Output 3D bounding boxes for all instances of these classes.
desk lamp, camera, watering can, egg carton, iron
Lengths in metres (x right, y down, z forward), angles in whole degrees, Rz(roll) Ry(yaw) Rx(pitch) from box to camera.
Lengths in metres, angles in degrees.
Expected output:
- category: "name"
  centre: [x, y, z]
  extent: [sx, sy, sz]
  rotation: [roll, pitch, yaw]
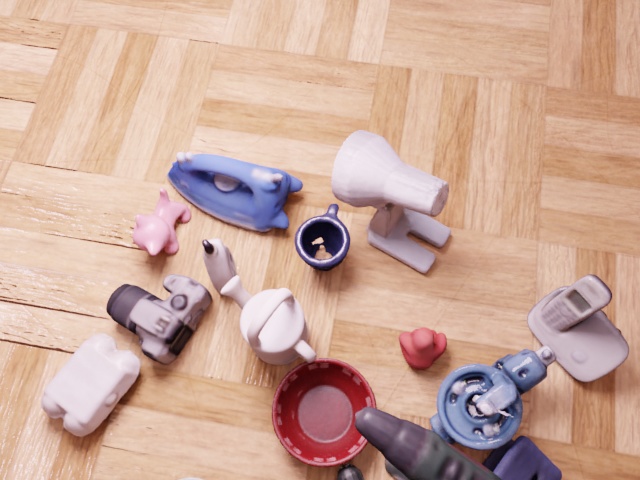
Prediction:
- category: "desk lamp"
  centre: [0.124, -0.066, 0.937]
  extent: [0.203, 0.213, 0.118]
  rotation: [30, 73, 12]
- category: "camera"
  centre: [-0.273, 0.111, 0.943]
  extent: [0.136, 0.101, 0.143]
  rotation: [27, 72, 11]
- category: "watering can"
  centre: [-0.079, 0.125, 0.882]
  extent: [0.172, 0.194, 0.101]
  rotation: [17, 71, 8]
- category: "egg carton"
  centre: [-0.364, 0.231, 0.917]
  extent: [0.107, 0.069, 0.150]
  rotation: [31, 73, 13]
- category: "iron"
  centre: [-0.167, -0.108, 1.000]
  extent: [0.258, 0.141, 0.119]
  rotation: [15, 71, 7]

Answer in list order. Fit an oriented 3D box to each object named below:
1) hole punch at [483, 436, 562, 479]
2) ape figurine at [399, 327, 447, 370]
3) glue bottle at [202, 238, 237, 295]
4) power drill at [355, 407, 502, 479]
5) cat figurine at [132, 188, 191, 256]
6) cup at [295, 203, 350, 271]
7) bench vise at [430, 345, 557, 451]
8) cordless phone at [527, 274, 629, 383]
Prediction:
- category: "hole punch"
  centre: [0.296, 0.353, 0.840]
  extent: [0.101, 0.091, 0.109]
  rotation: [38, 75, 14]
- category: "ape figurine"
  centre: [0.164, 0.165, 0.914]
  extent: [0.077, 0.092, 0.076]
  rotation: [21, 71, 10]
- category: "glue bottle"
  centre: [-0.167, 0.033, 0.930]
  extent: [0.037, 0.173, 0.078]
  rotation: [-11, 69, -2]
- category: "power drill"
  centre: [0.147, 0.310, 0.797]
  extent: [0.229, 0.208, 0.076]
  rotation: [27, 73, 12]
- category: "cat figurine"
  centre: [-0.280, -0.028, 0.986]
  extent: [0.067, 0.118, 0.128]
  rotation: [10, 70, 6]
- category: "cup"
  centre: [0.009, 0.003, 0.978]
  extent: [0.091, 0.095, 0.118]
  rotation: [15, 70, 7]
- category: "bench vise"
  centre: [0.253, 0.209, 0.826]
  extent: [0.121, 0.220, 0.208]
  rotation: [36, 74, 14]
- category: "cordless phone"
  centre: [0.409, 0.131, 0.870]
  extent: [0.094, 0.185, 0.147]
  rotation: [-38, 72, -11]
